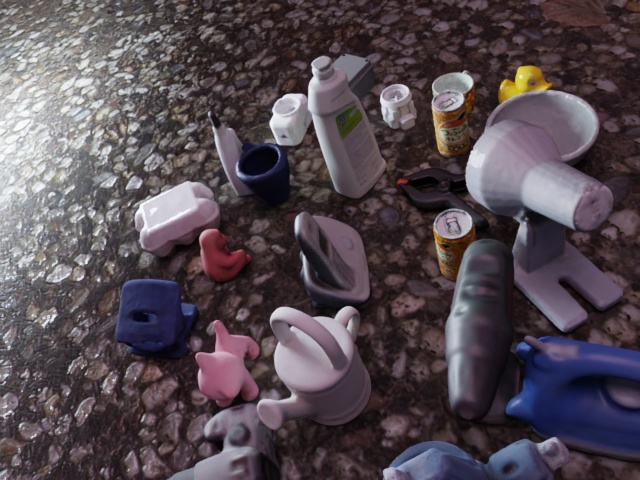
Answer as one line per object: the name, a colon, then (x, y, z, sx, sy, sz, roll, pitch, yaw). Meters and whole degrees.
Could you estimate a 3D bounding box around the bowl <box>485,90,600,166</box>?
bowl: (0.347, -0.156, 0.905, 0.167, 0.075, 0.167, -9, 50, 12)

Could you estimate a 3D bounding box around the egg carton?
egg carton: (-0.252, -0.039, 1.016, 0.150, 0.069, 0.107, -28, 49, -5)

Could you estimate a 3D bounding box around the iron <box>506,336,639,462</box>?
iron: (0.337, 0.157, 0.610, 0.257, 0.142, 0.119, 6, 55, 23)

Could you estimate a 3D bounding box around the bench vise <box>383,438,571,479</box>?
bench vise: (0.137, 0.232, 0.565, 0.207, 0.220, 0.121, -38, 50, -13)

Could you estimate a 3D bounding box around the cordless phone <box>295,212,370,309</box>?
cordless phone: (0.008, 0.003, 0.817, 0.094, 0.185, 0.147, -14, 49, 8)

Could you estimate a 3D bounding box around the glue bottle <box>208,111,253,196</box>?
glue bottle: (-0.158, -0.160, 1.013, 0.037, 0.173, 0.078, -13, 50, 9)

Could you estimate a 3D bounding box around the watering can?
watering can: (-0.006, 0.151, 0.696, 0.100, 0.194, 0.173, 1, 53, 20)

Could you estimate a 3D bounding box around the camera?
camera: (-0.125, 0.283, 0.691, 0.136, 0.101, 0.143, -18, 49, 4)

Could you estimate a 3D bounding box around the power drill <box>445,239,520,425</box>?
power drill: (0.184, 0.125, 0.643, 0.075, 0.209, 0.230, 1, 53, 20)

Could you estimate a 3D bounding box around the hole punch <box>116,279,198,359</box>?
hole punch: (-0.253, 0.120, 0.873, 0.108, 0.091, 0.101, -1, 52, 18)

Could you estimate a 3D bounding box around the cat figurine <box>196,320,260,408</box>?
cat figurine: (-0.130, 0.169, 0.774, 0.067, 0.118, 0.127, -15, 49, 7)

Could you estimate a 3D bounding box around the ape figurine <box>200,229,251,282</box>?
ape figurine: (-0.163, 0.018, 0.925, 0.076, 0.092, 0.077, -39, 51, -14)

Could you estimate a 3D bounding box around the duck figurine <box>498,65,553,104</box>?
duck figurine: (0.353, -0.259, 0.979, 0.077, 0.086, 0.104, -41, 51, -15)

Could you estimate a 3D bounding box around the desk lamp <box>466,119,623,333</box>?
desk lamp: (0.289, -0.027, 0.727, 0.118, 0.214, 0.202, -31, 49, -7)

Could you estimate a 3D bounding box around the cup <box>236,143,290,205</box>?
cup: (-0.097, -0.114, 1.007, 0.092, 0.095, 0.117, -34, 50, -10)
